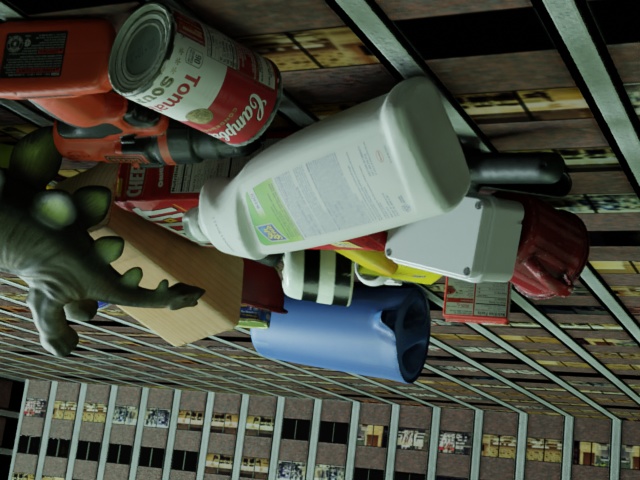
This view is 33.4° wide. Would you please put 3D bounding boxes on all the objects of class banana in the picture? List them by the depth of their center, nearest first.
[{"bbox_3d":[-0.013,-0.011,1.114,0.198,0.037,0.069,13,145,16],"label":"banana"}]

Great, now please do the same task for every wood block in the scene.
[{"bbox_3d":[-0.176,0.018,1.101,0.091,0.090,0.205,-20,139,27],"label":"wood block"}]

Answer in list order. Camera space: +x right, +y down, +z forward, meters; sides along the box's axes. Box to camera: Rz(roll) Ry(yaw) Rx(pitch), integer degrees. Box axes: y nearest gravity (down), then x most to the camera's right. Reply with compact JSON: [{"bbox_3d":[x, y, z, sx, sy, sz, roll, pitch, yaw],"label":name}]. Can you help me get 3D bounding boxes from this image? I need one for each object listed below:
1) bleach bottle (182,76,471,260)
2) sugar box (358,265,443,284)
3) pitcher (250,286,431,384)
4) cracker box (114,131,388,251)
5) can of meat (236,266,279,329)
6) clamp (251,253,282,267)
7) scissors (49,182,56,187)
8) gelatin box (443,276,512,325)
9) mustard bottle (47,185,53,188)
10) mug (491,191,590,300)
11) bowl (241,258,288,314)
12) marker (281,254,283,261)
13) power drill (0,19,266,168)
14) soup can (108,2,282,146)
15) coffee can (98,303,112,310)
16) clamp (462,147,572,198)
[{"bbox_3d":[-0.013,-0.044,0.836,0.251,0.102,0.068,-14,-160,36],"label":"bleach bottle"},{"bbox_3d":[0.104,0.006,1.163,0.093,0.048,0.176,9,167,-7],"label":"sugar box"},{"bbox_3d":[0.032,0.130,1.526,0.243,0.149,0.144,4,-154,26],"label":"pitcher"},{"bbox_3d":[-0.057,-0.040,0.999,0.214,0.072,0.164,0,164,27],"label":"cracker box"},{"bbox_3d":[-0.112,0.073,1.452,0.102,0.084,0.057,4,166,11],"label":"can of meat"},{"bbox_3d":[-0.146,-0.017,1.190,0.165,0.036,0.209,10,167,25],"label":"clamp"},{"bbox_3d":[-0.215,-0.016,1.172,0.096,0.016,0.201,25,173,36],"label":"scissors"},{"bbox_3d":[0.180,0.050,1.209,0.073,0.089,0.030,2,165,16],"label":"gelatin box"},{"bbox_3d":[-0.377,-0.036,1.193,0.096,0.058,0.192,10,168,-42],"label":"mustard bottle"},{"bbox_3d":[0.198,0.009,1.003,0.081,0.117,0.093,25,119,-39],"label":"mug"},{"bbox_3d":[-0.109,0.043,1.342,0.162,0.055,0.162,18,179,0],"label":"bowl"},{"bbox_3d":[-0.023,0.022,1.339,0.121,0.020,0.020,10,166,-12],"label":"marker"},{"bbox_3d":[-0.151,-0.104,0.818,0.185,0.057,0.187,0,164,16],"label":"power drill"},{"bbox_3d":[-0.085,-0.113,0.731,0.069,0.068,0.102,-6,160,42],"label":"soup can"},{"bbox_3d":[-0.300,0.024,1.303,0.103,0.103,0.140,5,166,8],"label":"coffee can"},{"bbox_3d":[0.134,-0.058,0.911,0.172,0.039,0.120,7,172,26],"label":"clamp"}]
